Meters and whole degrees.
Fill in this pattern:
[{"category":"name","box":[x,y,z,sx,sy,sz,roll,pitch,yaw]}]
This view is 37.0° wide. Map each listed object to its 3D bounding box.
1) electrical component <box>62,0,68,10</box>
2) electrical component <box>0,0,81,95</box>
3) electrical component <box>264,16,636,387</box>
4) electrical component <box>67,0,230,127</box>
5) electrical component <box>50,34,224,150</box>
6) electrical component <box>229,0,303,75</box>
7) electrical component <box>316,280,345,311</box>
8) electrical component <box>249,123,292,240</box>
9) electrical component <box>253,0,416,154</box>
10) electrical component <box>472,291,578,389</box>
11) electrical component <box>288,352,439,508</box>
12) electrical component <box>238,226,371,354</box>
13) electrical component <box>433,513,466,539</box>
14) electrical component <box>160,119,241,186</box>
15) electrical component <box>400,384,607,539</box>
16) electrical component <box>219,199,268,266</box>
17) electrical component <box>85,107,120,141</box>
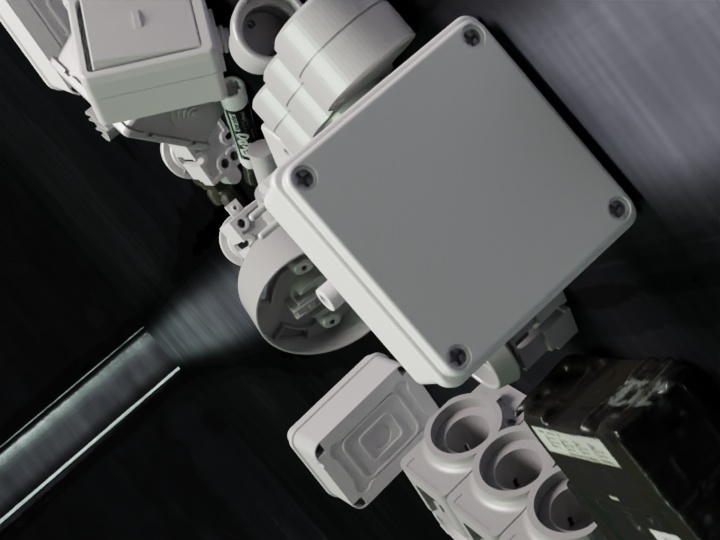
[{"category":"electrical component","box":[-0.163,-0.189,0.676,0.042,0.064,0.081,29,155,49]},{"category":"electrical component","box":[-0.225,-0.197,0.805,0.057,0.078,0.113,25,152,50]},{"category":"electrical component","box":[0.035,-0.026,0.439,0.108,0.109,0.056,49,167,-2]},{"category":"electrical component","box":[-0.122,-0.136,0.649,0.061,0.096,0.061,87,168,-66]},{"category":"electrical component","box":[-0.146,-0.130,0.736,0.100,0.048,0.100,42,-161,22]},{"category":"electrical component","box":[-0.050,-0.124,0.569,0.040,0.040,0.046,51,170,-8]},{"category":"electrical component","box":[0.000,0.000,0.689,0.043,0.062,0.043,44,164,16]},{"category":"electrical component","box":[-0.035,-0.048,0.641,0.047,0.076,0.083,39,162,33]},{"category":"electrical component","box":[-0.004,-0.082,0.519,0.073,0.052,0.138,49,165,-1]},{"category":"electrical component","box":[0.076,0.028,0.559,0.048,0.055,0.066,32,158,47]},{"category":"electrical component","box":[0.005,0.134,0.909,0.078,0.113,0.057,55,161,-22]},{"category":"electrical component","box":[-0.033,0.011,0.751,0.064,0.099,0.099,43,165,44]},{"category":"electrical component","box":[0.129,0.212,0.857,0.105,0.060,0.186,49,165,-1]},{"category":"electrical component","box":[-0.126,-0.095,0.843,0.055,0.048,0.066,10,139,55]},{"category":"electrical component","box":[0.107,0.138,0.678,0.150,0.089,0.061,30,156,50]},{"category":"electrical component","box":[-0.091,-0.029,0.908,0.066,0.048,0.055,51,157,-9]},{"category":"electrical component","box":[-0.222,-0.145,0.982,0.040,0.046,0.040,44,164,16]}]
